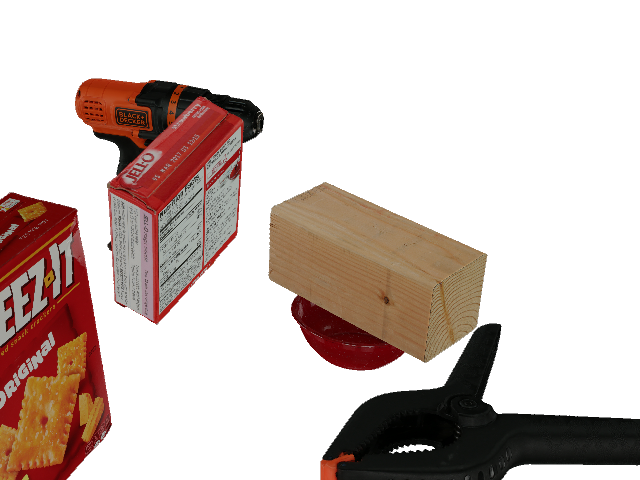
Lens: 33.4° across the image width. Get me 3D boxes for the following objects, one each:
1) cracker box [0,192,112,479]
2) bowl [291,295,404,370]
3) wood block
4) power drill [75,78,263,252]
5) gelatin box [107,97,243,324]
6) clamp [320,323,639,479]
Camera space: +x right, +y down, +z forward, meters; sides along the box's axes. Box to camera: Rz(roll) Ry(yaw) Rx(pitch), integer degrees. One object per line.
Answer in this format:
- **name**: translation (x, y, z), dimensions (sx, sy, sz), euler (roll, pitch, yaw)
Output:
- **cracker box**: translation (-0.232, 0.098, 0.779), dimensions (0.072, 0.214, 0.164), euler (12, 34, 20)
- **bowl**: translation (0.044, 0.107, 1.263), dimensions (0.162, 0.055, 0.162), euler (4, 24, -2)
- **wood block**: translation (0.052, 0.028, 1.074), dimensions (0.206, 0.091, 0.090), euler (27, 38, 34)
- **power drill**: translation (-0.141, -0.062, 1.025), dimensions (0.185, 0.188, 0.057), euler (10, 30, 17)
- **gelatin box**: translation (-0.070, -0.014, 0.518), dimensions (0.030, 0.089, 0.073), euler (27, 52, 15)
- **clamp**: translation (0.083, 0.105, 0.626), dimensions (0.209, 0.036, 0.165), euler (-10, 24, -27)
